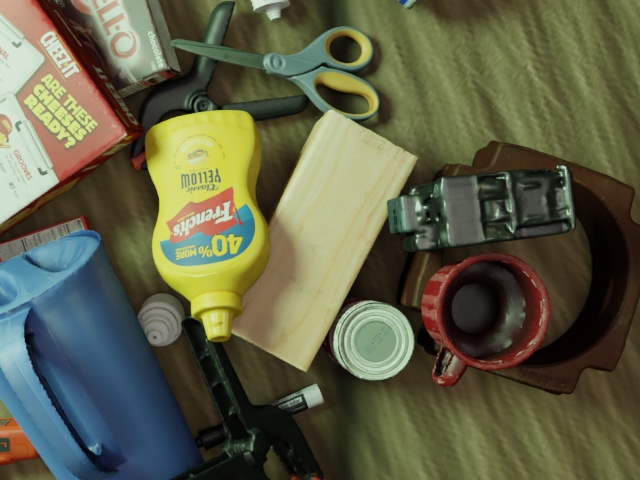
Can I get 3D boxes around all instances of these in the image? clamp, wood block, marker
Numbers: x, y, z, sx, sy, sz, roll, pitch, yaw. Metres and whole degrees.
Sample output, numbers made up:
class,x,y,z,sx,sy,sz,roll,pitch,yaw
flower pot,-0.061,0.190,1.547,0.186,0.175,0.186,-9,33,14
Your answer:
class,x,y,z,sx,sy,sz,roll,pitch,yaw
clamp,-0.069,0.182,0.895,0.209,0.036,0.164,47,48,-38
wood block,-0.007,0.001,0.939,0.090,0.091,0.206,28,86,-6
marker,-0.055,0.161,0.964,0.121,0.020,0.020,-21,92,-8
clamp,-0.107,-0.130,0.954,0.171,0.039,0.120,-33,93,-11

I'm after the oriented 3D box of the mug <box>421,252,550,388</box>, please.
class,x,y,z,sx,sy,sz,roll,pitch,yaw
mug,0.125,0.067,0.874,0.093,0.081,0.117,27,86,-6

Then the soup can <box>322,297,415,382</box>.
class,x,y,z,sx,sy,sz,roll,pitch,yaw
soup can,0.040,0.086,0.937,0.068,0.102,0.068,0,89,-8

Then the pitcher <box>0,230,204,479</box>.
class,x,y,z,sx,sy,sz,roll,pitch,yaw
pitcher,-0.187,0.128,0.858,0.149,0.145,0.243,-42,118,-39

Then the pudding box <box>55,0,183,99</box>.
class,x,y,z,sx,sy,sz,roll,pitch,yaw
pudding box,-0.180,-0.181,0.927,0.090,0.039,0.113,-21,86,15

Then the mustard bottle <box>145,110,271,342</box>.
class,x,y,z,sx,sy,sz,roll,pitch,yaw
mustard bottle,-0.090,-0.010,0.877,0.096,0.058,0.191,-9,68,4

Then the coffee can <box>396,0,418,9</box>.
class,x,y,z,sx,sy,sz,roll,pitch,yaw
coffee can,0.046,-0.285,0.946,0.140,0.103,0.103,29,85,-6

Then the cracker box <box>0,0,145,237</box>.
class,x,y,z,sx,sy,sz,roll,pitch,yaw
cracker box,-0.281,-0.095,0.889,0.214,0.072,0.164,-34,94,9

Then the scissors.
class,x,y,z,sx,sy,sz,roll,pitch,yaw
scissors,-0.029,-0.171,0.950,0.201,0.016,0.096,24,72,-22

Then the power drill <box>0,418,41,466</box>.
class,x,y,z,sx,sy,sz,roll,pitch,yaw
power drill,-0.267,0.249,0.914,0.184,0.057,0.187,0,89,-8

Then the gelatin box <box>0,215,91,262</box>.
class,x,y,z,sx,sy,sz,roll,pitch,yaw
gelatin box,-0.236,0.026,0.938,0.089,0.030,0.073,-20,90,-9
